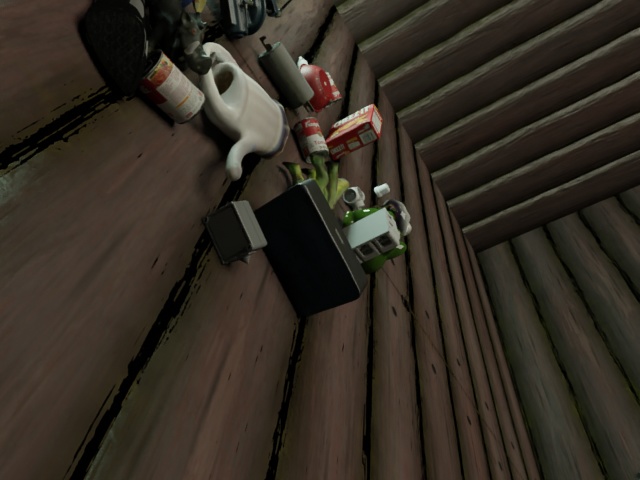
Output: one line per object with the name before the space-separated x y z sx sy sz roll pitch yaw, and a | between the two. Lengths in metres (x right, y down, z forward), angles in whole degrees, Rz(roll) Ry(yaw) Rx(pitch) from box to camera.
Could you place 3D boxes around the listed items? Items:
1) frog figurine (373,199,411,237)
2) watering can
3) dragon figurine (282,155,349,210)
frog figurine | 0.258 -0.070 1.735 0.159 0.121 0.139 8 38 -53
watering can | -0.143 -0.219 0.969 0.222 0.103 0.354 32 36 -55
dragon figurine | 0.004 -0.060 1.187 0.409 0.122 0.245 11 72 -63
